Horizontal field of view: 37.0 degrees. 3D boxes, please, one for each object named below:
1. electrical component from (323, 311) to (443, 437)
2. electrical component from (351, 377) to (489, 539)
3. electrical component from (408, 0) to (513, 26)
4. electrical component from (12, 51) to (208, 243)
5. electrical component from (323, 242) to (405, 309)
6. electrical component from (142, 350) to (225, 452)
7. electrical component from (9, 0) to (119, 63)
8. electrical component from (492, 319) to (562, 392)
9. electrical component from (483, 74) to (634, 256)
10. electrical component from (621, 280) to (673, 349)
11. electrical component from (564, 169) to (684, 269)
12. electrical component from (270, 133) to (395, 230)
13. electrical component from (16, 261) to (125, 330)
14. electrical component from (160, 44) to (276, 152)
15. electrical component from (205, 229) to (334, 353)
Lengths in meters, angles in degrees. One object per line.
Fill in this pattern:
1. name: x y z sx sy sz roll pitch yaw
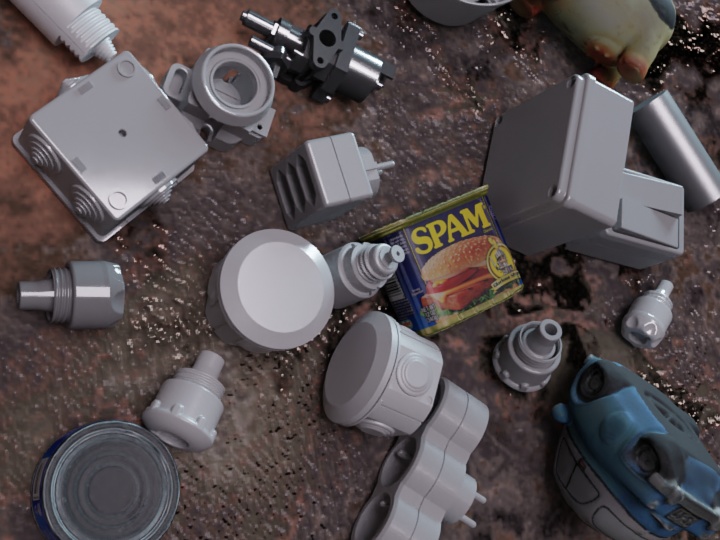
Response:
1. electrical component: 0.014 0.073 0.730 0.051 0.080 0.080 26 67 -25
2. electrical component: 0.056 0.151 0.746 0.074 0.052 0.138 35 65 -15
3. electrical component: 0.080 -0.244 0.849 0.099 0.064 0.099 7 75 -26
4. electrical component: -0.159 -0.081 0.696 0.100 0.048 0.099 -44 99 -28
5. electrical component: 0.000 0.000 0.744 0.040 0.078 0.040 18 62 -37
6. electrical component: -0.107 0.081 0.686 0.048 0.048 0.062 33 58 -16
7. electrical component: -0.192 -0.169 0.704 0.081 0.043 0.043 46 62 -10
8. electrical component: 0.129 0.059 0.798 0.048 0.062 0.048 8 57 -13
9. electrical component: 0.147 -0.077 0.817 0.056 0.109 0.108 22 68 -24
10. electrical component: 0.239 0.033 0.880 0.035 0.035 0.061 43 60 -11
11. electrical component: 0.223 -0.042 0.874 0.096 0.061 0.061 13 72 -24
12. electrical component: -0.012 -0.065 0.757 0.077 0.066 0.047 -15 85 -29
13. electrical component: -0.180 0.016 0.665 0.062 0.043 0.043 0 77 -26
14. electrical component: -0.092 -0.119 0.735 0.078 0.057 0.058 24 68 -20
15. electrical component: -0.062 0.016 0.720 0.080 0.051 0.080 7 75 -25
